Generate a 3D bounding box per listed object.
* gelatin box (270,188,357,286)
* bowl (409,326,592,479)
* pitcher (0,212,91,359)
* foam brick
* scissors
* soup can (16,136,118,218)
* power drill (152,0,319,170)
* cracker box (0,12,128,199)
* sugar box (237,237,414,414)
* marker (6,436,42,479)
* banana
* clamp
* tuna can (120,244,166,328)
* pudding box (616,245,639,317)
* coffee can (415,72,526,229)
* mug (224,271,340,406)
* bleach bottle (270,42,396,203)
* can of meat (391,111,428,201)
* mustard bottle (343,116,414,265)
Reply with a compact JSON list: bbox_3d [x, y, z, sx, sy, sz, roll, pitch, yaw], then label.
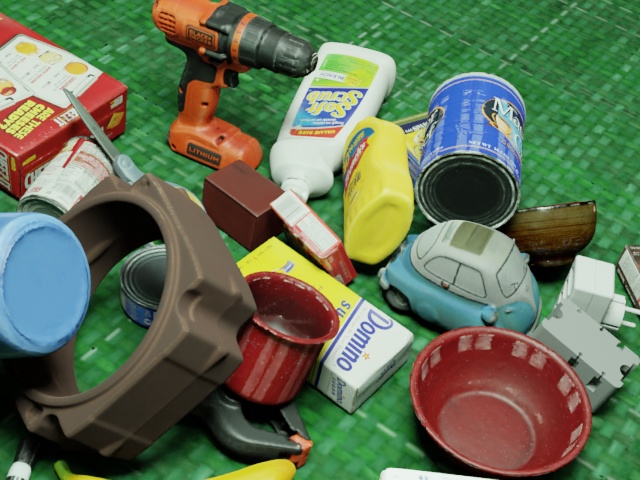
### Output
[{"bbox_3d":[-0.007,0.001,1.056,0.030,0.073,0.089,-38,59,-8],"label":"gelatin box"},{"bbox_3d":[0.153,0.154,0.941,0.162,0.055,0.162,5,44,-5],"label":"bowl"},{"bbox_3d":[-0.306,0.027,0.849,0.243,0.149,0.145,-3,50,31],"label":"pitcher"},{"bbox_3d":[-0.077,-0.036,1.100,0.078,0.051,0.052,37,48,25],"label":"foam brick"},{"bbox_3d":[-0.180,-0.072,1.081,0.096,0.016,0.202,-18,78,-45],"label":"scissors"},{"bbox_3d":[-0.249,-0.048,1.066,0.068,0.068,0.102,18,44,8],"label":"soup can"},{"bbox_3d":[-0.093,-0.159,1.126,0.184,0.188,0.057,24,44,17],"label":"power drill"},{"bbox_3d":[-0.342,-0.152,1.157,0.214,0.072,0.164,31,48,19],"label":"cracker box"},{"bbox_3d":[-0.008,0.076,1.000,0.176,0.048,0.093,32,47,23],"label":"sugar box"},{"bbox_3d":[-0.245,0.206,0.839,0.020,0.020,0.121,10,43,0],"label":"marker"},{"bbox_3d":[-0.116,0.202,0.853,0.197,0.037,0.069,3,45,-8],"label":"banana"},{"bbox_3d":[-0.087,0.142,0.920,0.172,0.039,0.120,37,50,26],"label":"clamp"},{"bbox_3d":[-0.147,0.045,1.013,0.086,0.034,0.086,5,44,-5],"label":"tuna can"},{"bbox_3d":[0.376,0.048,1.105,0.113,0.039,0.090,-1,44,-12],"label":"pudding box"},{"bbox_3d":[0.154,-0.089,1.080,0.103,0.103,0.140,13,43,2],"label":"coffee can"},{"bbox_3d":[-0.050,0.080,0.914,0.117,0.082,0.093,33,30,13],"label":"mug"},{"bbox_3d":[0.011,-0.124,1.201,0.102,0.068,0.250,15,46,6],"label":"bleach bottle"},{"bbox_3d":[0.123,-0.094,1.193,0.101,0.057,0.084,-19,52,-28],"label":"can of meat"},{"bbox_3d":[0.056,-0.069,1.103,0.058,0.096,0.191,17,37,-13],"label":"mustard bottle"}]
